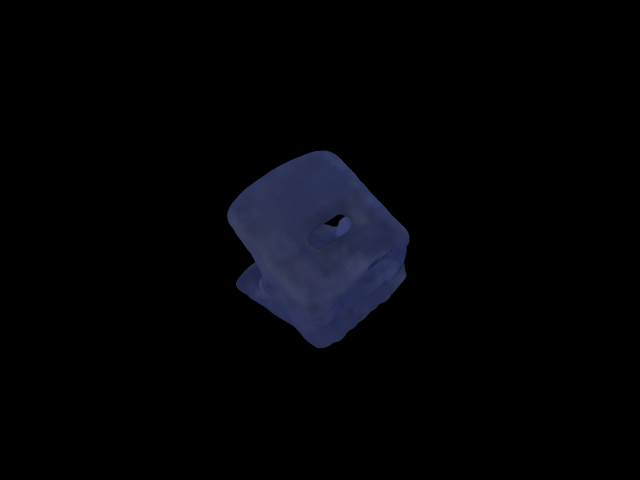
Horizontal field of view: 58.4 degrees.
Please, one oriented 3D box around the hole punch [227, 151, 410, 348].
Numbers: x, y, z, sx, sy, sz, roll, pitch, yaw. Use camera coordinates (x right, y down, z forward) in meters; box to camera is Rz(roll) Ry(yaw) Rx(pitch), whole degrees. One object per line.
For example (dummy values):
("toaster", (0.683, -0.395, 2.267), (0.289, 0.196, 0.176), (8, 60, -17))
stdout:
("hole punch", (0.004, 0.001, 0.400), (0.100, 0.091, 0.109), (31, 51, 30))
